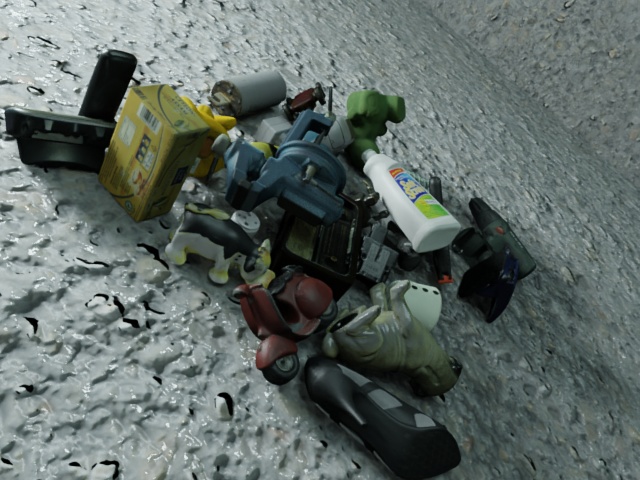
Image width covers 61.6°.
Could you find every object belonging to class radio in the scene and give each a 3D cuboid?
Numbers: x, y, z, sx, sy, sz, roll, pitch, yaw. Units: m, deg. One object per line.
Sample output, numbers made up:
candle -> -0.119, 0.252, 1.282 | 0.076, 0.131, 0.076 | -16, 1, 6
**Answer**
radio -> -0.002, -0.003, 0.899 | 0.131, 0.073, 0.230 | 28, 38, -11

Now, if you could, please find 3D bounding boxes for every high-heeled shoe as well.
high-heeled shoe -> 0.083, 0.240, 0.738 | 0.248, 0.086, 0.145 | 37, -1, -33

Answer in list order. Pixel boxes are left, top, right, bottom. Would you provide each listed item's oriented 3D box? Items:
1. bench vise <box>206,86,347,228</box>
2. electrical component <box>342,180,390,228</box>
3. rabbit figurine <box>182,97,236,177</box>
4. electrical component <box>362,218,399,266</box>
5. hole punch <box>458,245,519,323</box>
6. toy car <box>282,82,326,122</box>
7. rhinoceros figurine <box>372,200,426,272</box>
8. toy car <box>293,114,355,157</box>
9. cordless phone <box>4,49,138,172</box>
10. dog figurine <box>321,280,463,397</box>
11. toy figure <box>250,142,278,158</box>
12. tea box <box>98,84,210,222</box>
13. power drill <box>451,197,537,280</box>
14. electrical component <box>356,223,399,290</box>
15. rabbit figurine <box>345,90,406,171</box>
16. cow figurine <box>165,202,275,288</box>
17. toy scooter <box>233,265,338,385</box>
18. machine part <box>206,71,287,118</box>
bench vise -> -0.046, -0.131, 0.847 | 0.224, 0.128, 0.240 | 24, 57, 4
electrical component -> 0.073, -0.063, 1.019 | 0.078, 0.102, 0.045 | 54, 33, -22
rabbit figurine -> -0.216, -0.188, 0.893 | 0.162, 0.121, 0.173 | -1, 32, -44
electrical component -> 0.114, 0.008, 0.996 | 0.094, 0.063, 0.021 | 47, 35, 11
hole punch -> 0.355, 0.090, 1.078 | 0.092, 0.116, 0.142 | 47, 36, -1
toy car -> -0.030, -0.291, 1.143 | 0.202, 0.089, 0.053 | -94, 160, -70
rhinoceros figurine -> 0.157, -0.022, 1.059 | 0.112, 0.073, 0.190 | 12, 43, -34
toy car -> 0.020, -0.210, 1.100 | 0.161, 0.103, 0.109 | -35, 110, -57
cordless phone -> -0.332, -0.185, 0.724 | 0.146, 0.184, 0.089 | 2, 53, -40
dog figurine -> 0.108, 0.176, 0.794 | 0.172, 0.121, 0.190 | -32, 95, -13
toy figure -> -0.073, -0.134, 0.971 | 0.180, 0.089, 0.082 | -3, 45, -40
tea box -> -0.234, -0.118, 0.747 | 0.098, 0.169, 0.068 | 47, 38, 10
power drill -> 0.384, 0.000, 1.237 | 0.207, 0.086, 0.232 | -9, 59, -55
electrical component -> 0.095, 0.025, 0.933 | 0.075, 0.048, 0.119 | 31, 71, -11
rabbit figurine -> 0.092, -0.238, 1.194 | 0.121, 0.170, 0.159 | -1, 9, -44
cow figurine -> -0.126, 0.010, 0.761 | 0.167, 0.098, 0.068 | 26, 31, -16
toy scooter -> -0.052, 0.093, 0.735 | 0.135, 0.075, 0.184 | 54, 39, -12
machine part -> -0.142, -0.301, 1.105 | 0.079, 0.079, 0.243 | 43, 35, 7
